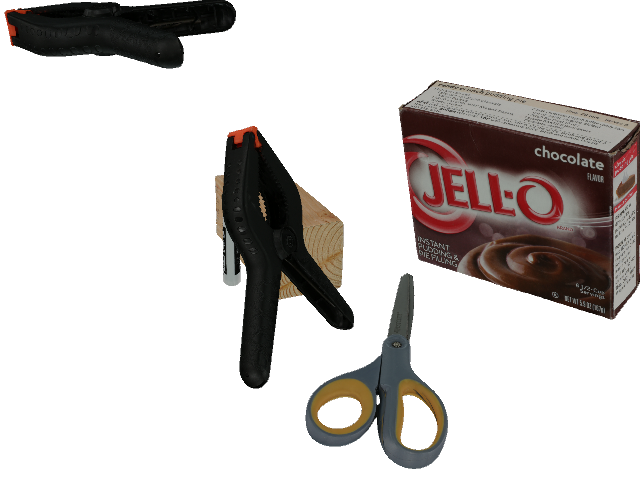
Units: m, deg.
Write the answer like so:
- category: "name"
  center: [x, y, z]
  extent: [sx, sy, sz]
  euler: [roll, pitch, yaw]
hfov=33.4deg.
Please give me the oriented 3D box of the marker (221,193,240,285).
- category: "marker"
  center: [-0.092, -0.003, 1.104]
  extent: [0.020, 0.121, 0.020]
  euler: [2, 41, -2]

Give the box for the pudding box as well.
- category: "pudding box"
  center: [0.095, -0.022, 0.507]
  extent: [0.114, 0.090, 0.039]
  euler: [16, 43, 34]

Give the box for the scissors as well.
- category: "scissors"
  center: [0.032, 0.079, 0.710]
  extent: [0.096, 0.016, 0.202]
  euler: [-1, 31, -7]

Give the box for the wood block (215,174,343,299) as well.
- category: "wood block"
  center: [-0.056, -0.014, 1.341]
  extent: [0.090, 0.090, 0.206]
  euler: [-10, 26, -23]

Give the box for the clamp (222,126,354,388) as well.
- category: "clamp"
  center: [-0.034, 0.007, 0.914]
  extent: [0.036, 0.210, 0.164]
  euler: [-11, 1, 32]

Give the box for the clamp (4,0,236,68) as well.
- category: "clamp"
  center: [-0.150, -0.161, 0.802]
  extent: [0.172, 0.039, 0.120]
  euler: [11, 23, 22]
